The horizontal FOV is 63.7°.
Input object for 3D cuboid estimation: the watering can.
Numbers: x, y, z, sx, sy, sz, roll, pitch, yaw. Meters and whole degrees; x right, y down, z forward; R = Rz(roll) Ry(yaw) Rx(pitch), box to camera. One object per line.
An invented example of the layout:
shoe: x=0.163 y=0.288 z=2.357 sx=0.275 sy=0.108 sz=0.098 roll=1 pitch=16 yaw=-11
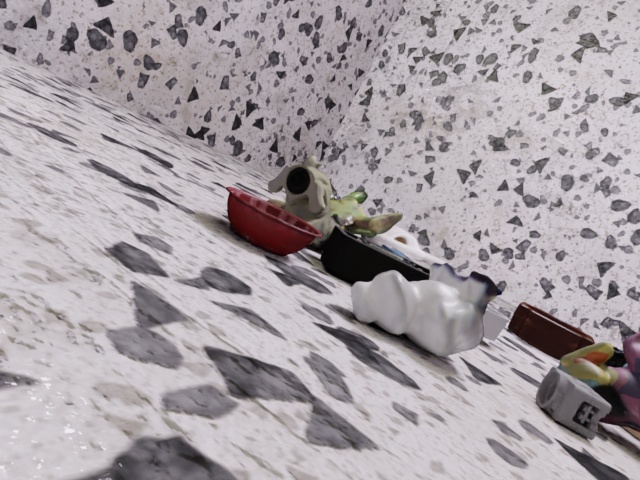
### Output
watering can: x=0.281 y=0.021 z=1.757 sx=0.345 sy=0.103 sz=0.227 roll=22 pitch=7 yaw=-35

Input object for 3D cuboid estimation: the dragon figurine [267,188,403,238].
dragon figurine: x=0.004 y=-0.063 z=1.245 sx=0.410 sy=0.121 sz=0.244 roll=5 pitch=8 yaw=22

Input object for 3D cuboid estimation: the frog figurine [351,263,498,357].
frog figurine: x=0.120 y=0.092 z=0.640 sx=0.160 sy=0.120 sz=0.140 roll=-14 pitch=34 yaw=-23
